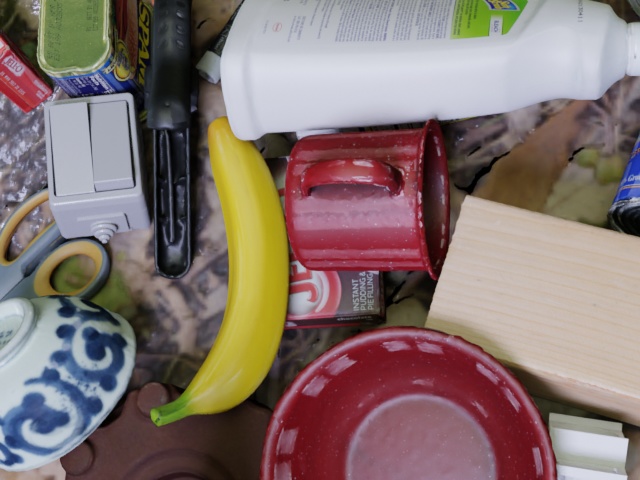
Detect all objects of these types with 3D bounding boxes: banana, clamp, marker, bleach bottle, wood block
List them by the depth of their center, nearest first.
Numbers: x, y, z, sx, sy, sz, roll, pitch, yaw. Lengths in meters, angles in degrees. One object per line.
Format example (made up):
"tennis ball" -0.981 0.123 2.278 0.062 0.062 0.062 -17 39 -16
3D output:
"wood block" 0.173 0.052 0.612 0.206 0.090 0.091 15 76 16
"bleach bottle" 0.074 -0.108 0.638 0.251 0.068 0.102 1 42 12
"banana" -0.049 0.021 0.647 0.037 0.069 0.198 -20 56 51
"clamp" -0.099 -0.090 0.714 0.036 0.165 0.210 0 48 -8
"marker" -0.049 -0.166 0.766 0.020 0.020 0.121 30 81 19

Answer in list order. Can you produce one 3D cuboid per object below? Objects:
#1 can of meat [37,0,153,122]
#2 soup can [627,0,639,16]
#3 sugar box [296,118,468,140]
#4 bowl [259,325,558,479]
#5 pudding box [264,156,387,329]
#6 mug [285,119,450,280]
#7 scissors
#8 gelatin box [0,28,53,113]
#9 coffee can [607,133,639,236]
"can of meat" -0.155 -0.142 0.747 0.057 0.084 0.102 -7 71 11
"soup can" 0.250 -0.188 0.683 0.068 0.068 0.102 29 81 19
"sugar box" 0.066 -0.123 0.715 0.176 0.048 0.093 -13 72 12
"bowl" 0.051 0.130 0.591 0.162 0.055 0.162 -3 81 16
"pudding box" -0.004 0.001 0.693 0.090 0.039 0.113 -5 72 11
"mug" 0.025 -0.025 0.614 0.082 0.117 0.093 -1 81 17
"scissors" -0.220 0.056 0.735 0.096 0.016 0.201 30 81 19
"gelatin box" -0.240 -0.141 0.771 0.030 0.073 0.089 -42 69 -3
"coffee can" 0.241 -0.061 0.625 0.103 0.102 0.140 20 78 17
